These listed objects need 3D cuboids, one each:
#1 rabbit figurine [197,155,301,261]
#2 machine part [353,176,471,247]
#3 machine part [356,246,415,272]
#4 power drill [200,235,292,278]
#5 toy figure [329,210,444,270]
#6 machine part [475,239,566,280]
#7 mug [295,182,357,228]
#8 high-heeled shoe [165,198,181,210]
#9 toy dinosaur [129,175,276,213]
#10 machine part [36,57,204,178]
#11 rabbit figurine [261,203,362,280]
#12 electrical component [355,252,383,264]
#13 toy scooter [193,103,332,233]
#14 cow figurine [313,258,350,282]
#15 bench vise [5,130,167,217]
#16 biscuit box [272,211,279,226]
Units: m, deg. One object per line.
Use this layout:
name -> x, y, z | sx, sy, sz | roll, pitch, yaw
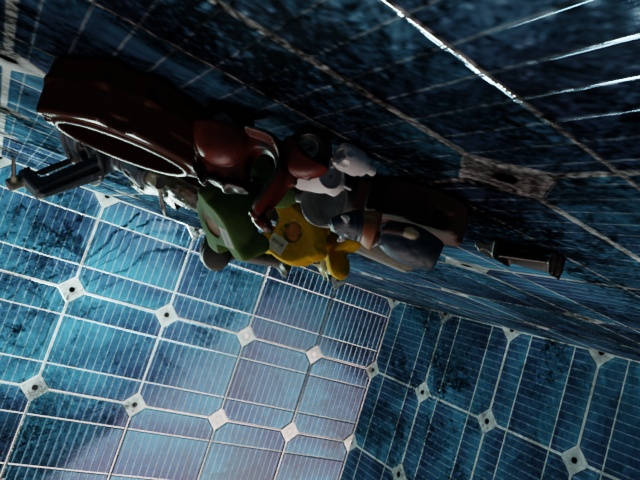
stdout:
rabbit figurine -> -0.113, -0.072, 0.871 | 0.121, 0.170, 0.159 | 6, 125, 52
machine part -> 0.135, -0.038, 0.800 | 0.179, 0.056, 0.179 | 17, 172, 2
machine part -> 0.128, 0.008, 1.102 | 0.243, 0.079, 0.079 | 22, 172, -34
power drill -> -0.160, 0.020, 1.185 | 0.207, 0.086, 0.232 | 14, -170, -2
toy figure -> 0.089, -0.005, 0.733 | 0.155, 0.064, 0.058 | 22, -151, 7
machine part -> 0.335, 0.029, 0.901 | 0.139, 0.039, 0.084 | 15, 168, 38
mug -> 0.021, -0.054, 0.868 | 0.110, 0.080, 0.107 | 4, 175, 32
high-heeled shoe -> -0.356, -0.136, 1.227 | 0.145, 0.086, 0.248 | 34, 172, -2
toy dinosaur -> -0.250, -0.111, 1.012 | 0.405, 0.131, 0.192 | 23, 161, -9
machine part -> -0.252, -0.157, 0.728 | 0.202, 0.087, 0.200 | 16, 173, 32
rabbit figurine -> -0.002, -0.003, 0.988 | 0.163, 0.121, 0.173 | 23, -177, 23
electrical component -> 0.132, 0.018, 1.262 | 0.134, 0.058, 0.114 | 13, 170, 31
toy scooter -> -0.084, -0.085, 0.657 | 0.184, 0.135, 0.075 | 18, 175, 13
cow figurine -> -0.009, 0.033, 1.454 | 0.195, 0.127, 0.085 | 22, 175, -14
bench vise -> -0.370, -0.120, 0.866 | 0.224, 0.240, 0.128 | 43, 139, 15
biscuit box -> -0.179, -0.093, 1.156 | 0.203, 0.062, 0.059 | 18, 172, -3
